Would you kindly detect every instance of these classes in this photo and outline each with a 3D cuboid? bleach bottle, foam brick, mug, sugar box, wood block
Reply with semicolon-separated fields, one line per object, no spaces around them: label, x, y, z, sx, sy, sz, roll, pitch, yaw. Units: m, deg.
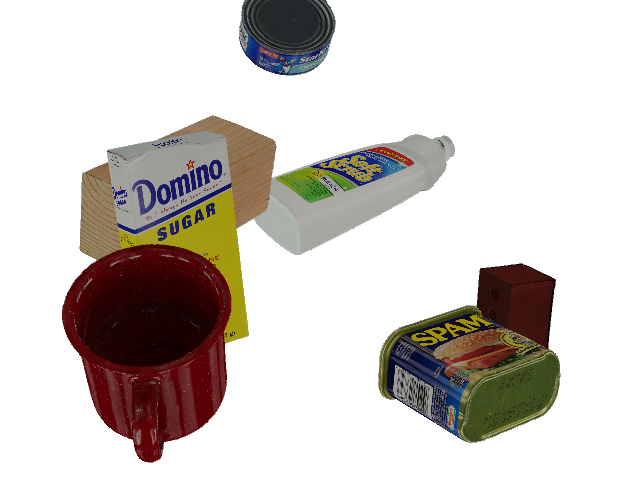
bleach bottle;0.048;-0.070;1.244;0.250;0.068;0.103;-26;44;-27
foam brick;0.180;0.067;0.995;0.051;0.078;0.053;-7;19;-26
mug;-0.095;0.072;0.609;0.093;0.117;0.081;-4;-43;-5
sugar box;-0.116;0.005;0.883;0.093;0.176;0.048;-16;21;-30
wood block;-0.143;-0.048;1.100;0.090;0.091;0.205;24;33;23

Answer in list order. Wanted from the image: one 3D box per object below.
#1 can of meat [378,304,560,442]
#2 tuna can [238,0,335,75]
can of meat;0.106;0.094;0.754;0.101;0.057;0.084;-14;27;-35
tuna can;-0.031;-0.192;0.973;0.086;0.086;0.034;0;-31;-12
